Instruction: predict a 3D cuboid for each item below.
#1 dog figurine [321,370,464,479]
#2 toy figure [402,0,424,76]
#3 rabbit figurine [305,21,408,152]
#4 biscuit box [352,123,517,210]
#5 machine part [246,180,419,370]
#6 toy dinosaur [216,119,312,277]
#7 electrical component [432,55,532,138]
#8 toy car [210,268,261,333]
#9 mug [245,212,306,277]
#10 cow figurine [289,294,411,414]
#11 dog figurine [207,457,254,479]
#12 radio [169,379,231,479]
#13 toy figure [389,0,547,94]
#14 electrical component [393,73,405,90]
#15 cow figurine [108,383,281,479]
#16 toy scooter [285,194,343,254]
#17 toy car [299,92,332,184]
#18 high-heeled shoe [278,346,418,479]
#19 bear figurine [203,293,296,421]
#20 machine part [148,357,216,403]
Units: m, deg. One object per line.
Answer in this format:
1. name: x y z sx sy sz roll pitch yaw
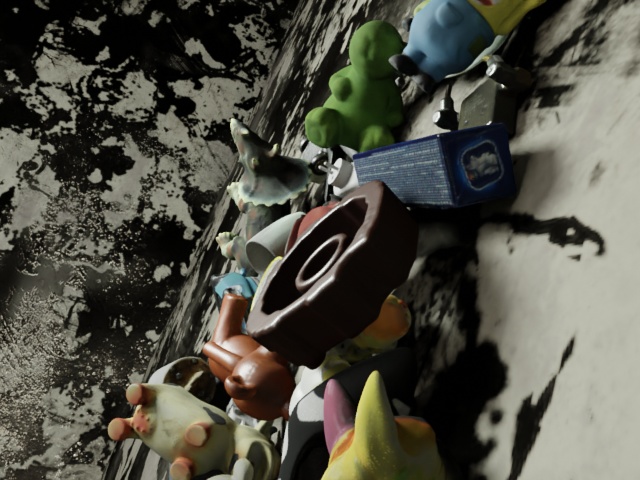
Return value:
1. dog figurine: 0.000 0.189 0.310 0.108 0.191 0.219 133 140 -62
2. toy figure: 0.147 -0.254 0.654 0.064 0.058 0.154 147 139 -72
3. rabbit figurine: 0.074 -0.204 0.696 0.159 0.121 0.170 -54 -14 -37
4. biscuit box: 0.096 -0.064 0.506 0.203 0.059 0.062 -164 61 -73
5. machine part: 0.012 0.028 0.479 0.179 0.056 0.179 -44 16 16
6. toy dinosaur: -0.105 -0.005 0.956 0.192 0.131 0.404 -139 52 -65
7. electrical component: 0.145 -0.121 0.496 0.102 0.045 0.078 -29 39 63
8. toy car: -0.111 0.100 0.866 0.162 0.103 0.109 5 111 68
9. mug: -0.052 0.013 0.843 0.107 0.081 0.109 -41 -23 -31
10. cow figurine: 0.028 0.114 0.504 0.167 0.068 0.098 -61 12 14
11. dog figurine: -0.117 0.322 0.582 0.172 0.121 0.190 -60 5 -22
12. radio: -0.160 0.272 0.845 0.229 0.073 0.131 -66 16 -6
13. toy figure: 0.148 -0.226 0.519 0.180 0.082 0.089 -46 19 20
14. electrical component: 0.102 -0.228 0.810 0.094 0.021 0.063 -32 37 62
15. cow figurine: -0.134 0.236 0.642 0.085 0.195 0.127 -69 -20 0
16. toy scooter: -0.002 -0.002 0.735 0.183 0.075 0.135 126 161 -48
17. toy car: 0.026 -0.189 0.915 0.201 0.056 0.074 -56 41 26
18. high-heeled shoe: 0.013 0.205 0.404 0.145 0.086 0.248 -100 33 -57
19. bear figurine: -0.078 0.148 0.684 0.132 0.120 0.196 -66 18 -14
20. machine part: -0.213 0.222 0.810 0.243 0.079 0.079 -33 36 59
